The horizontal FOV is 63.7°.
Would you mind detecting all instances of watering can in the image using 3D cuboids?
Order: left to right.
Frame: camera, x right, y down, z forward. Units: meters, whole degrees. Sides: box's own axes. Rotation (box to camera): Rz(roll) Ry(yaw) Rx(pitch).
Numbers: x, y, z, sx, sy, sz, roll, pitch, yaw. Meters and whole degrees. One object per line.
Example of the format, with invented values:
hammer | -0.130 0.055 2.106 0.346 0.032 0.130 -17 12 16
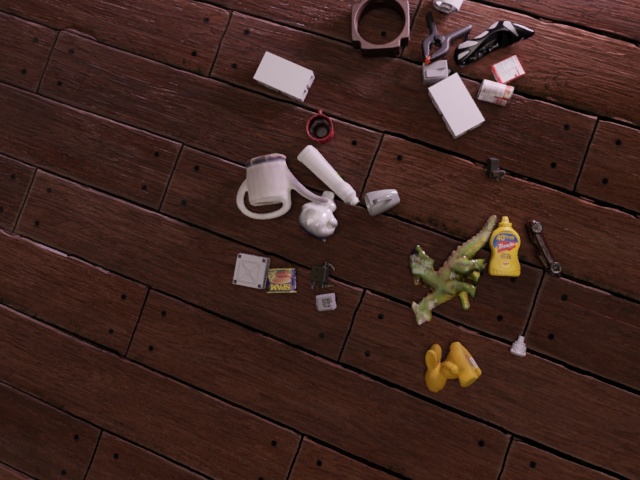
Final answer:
watering can | -0.139 -0.191 1.765 0.346 0.104 0.225 -9 85 22

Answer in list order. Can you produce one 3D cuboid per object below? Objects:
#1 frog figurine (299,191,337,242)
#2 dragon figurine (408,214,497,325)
frog figurine | 0.005 -0.088 1.742 0.139 0.122 0.158 37 105 28
dragon figurine | 0.407 0.088 1.679 0.243 0.121 0.411 16 87 17
